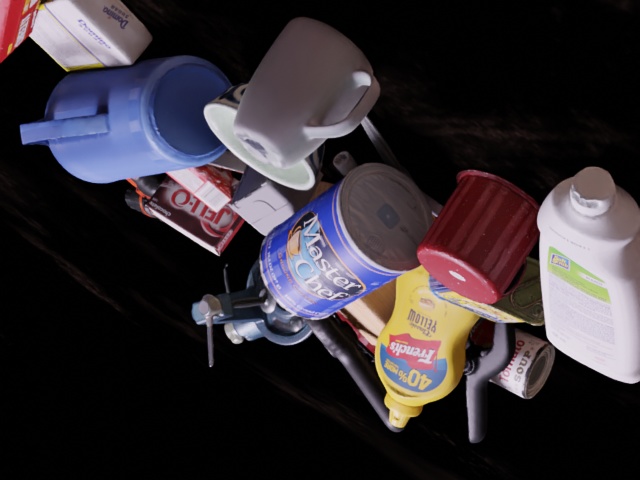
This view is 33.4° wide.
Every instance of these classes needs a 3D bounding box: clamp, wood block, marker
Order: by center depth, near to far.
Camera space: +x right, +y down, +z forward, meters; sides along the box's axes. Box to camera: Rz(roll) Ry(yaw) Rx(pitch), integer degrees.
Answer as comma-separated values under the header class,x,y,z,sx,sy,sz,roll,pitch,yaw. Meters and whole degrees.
class,x,y,z,sx,sy,sz,roll,pitch,yaw
marker,0.052,-0.044,1.064,0.020,0.020,0.121,18,157,47
clamp,0.163,0.136,1.137,0.120,0.039,0.172,39,122,3
wood block,0.056,0.038,1.169,0.090,0.090,0.206,19,159,47
clamp,0.028,0.120,1.208,0.210,0.036,0.164,50,-176,-19

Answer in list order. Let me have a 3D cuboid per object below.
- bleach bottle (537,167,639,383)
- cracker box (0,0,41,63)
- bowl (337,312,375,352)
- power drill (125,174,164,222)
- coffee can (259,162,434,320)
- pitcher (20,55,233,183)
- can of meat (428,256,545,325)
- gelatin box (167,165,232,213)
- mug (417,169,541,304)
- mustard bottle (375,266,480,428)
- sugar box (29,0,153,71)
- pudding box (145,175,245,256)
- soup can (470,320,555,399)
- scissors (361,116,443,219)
class,x,y,z,sx,sy,sz,roll,pitch,yaw
bleach bottle,0.223,0.025,0.839,0.103,0.068,0.250,26,160,26
cracker box,-0.364,-0.289,1.009,0.213,0.072,0.164,35,145,-4
bowl,0.075,0.116,1.433,0.162,0.055,0.162,32,164,10
power drill,-0.272,-0.096,1.518,0.187,0.057,0.185,42,160,-34
coffee can,0.023,0.004,0.979,0.102,0.102,0.141,39,142,-14
pitcher,-0.195,-0.125,1.113,0.145,0.149,0.243,42,160,-27
can of meat,0.161,0.041,1.000,0.102,0.057,0.084,23,169,-11
gelatin box,-0.144,-0.085,1.261,0.089,0.030,0.073,40,-158,-26
mug,0.141,0.007,0.913,0.093,0.081,0.117,19,158,44
mustard bottle,0.107,0.109,1.107,0.096,0.192,0.058,26,-158,26
sugar box,-0.250,-0.223,1.106,0.093,0.048,0.177,46,158,-30
pudding box,-0.147,-0.046,1.340,0.114,0.090,0.039,30,165,18
soup can,0.198,0.124,1.176,0.102,0.068,0.068,25,162,31
scissors,0.067,-0.056,1.002,0.096,0.016,0.201,10,151,52
